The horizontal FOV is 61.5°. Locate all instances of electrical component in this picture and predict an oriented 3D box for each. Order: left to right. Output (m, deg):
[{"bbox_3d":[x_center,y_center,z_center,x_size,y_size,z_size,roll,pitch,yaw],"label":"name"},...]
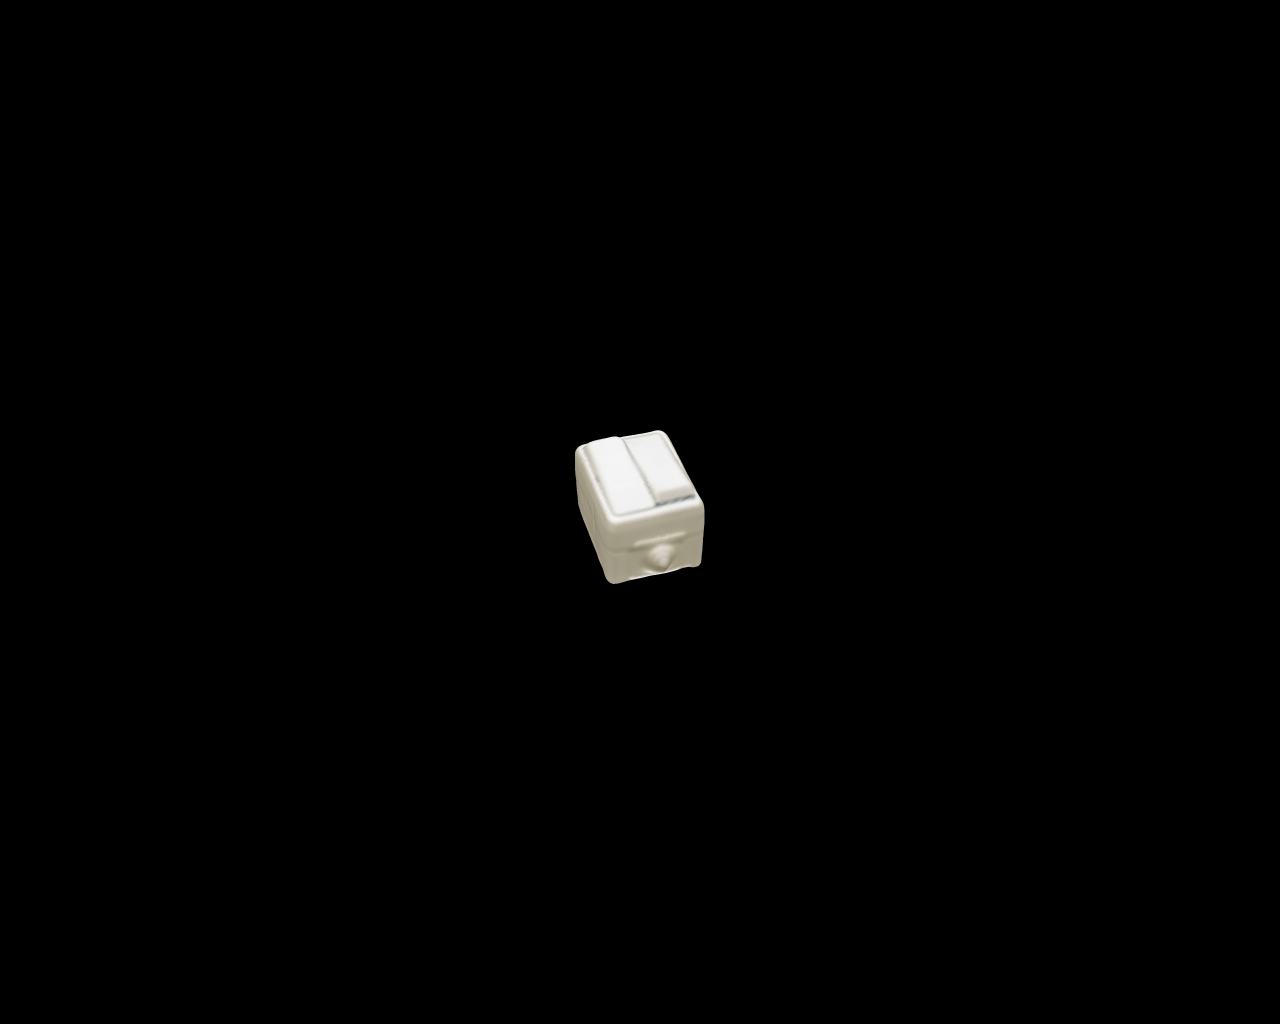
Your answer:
[{"bbox_3d":[0.001,-0.003,0.650,0.062,0.061,0.096,-11,43,-12],"label":"electrical component"}]
